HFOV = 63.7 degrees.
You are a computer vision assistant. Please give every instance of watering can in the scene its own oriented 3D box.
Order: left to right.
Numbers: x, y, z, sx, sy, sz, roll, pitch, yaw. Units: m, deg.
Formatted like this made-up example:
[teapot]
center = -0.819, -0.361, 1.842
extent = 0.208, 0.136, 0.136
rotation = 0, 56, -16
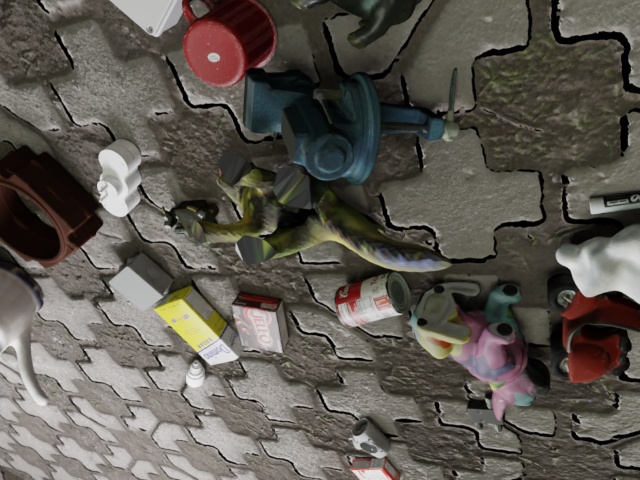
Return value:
[watering can]
center = -0.682, 0.184, 1.115
extent = 0.103, 0.343, 0.229
rotation = -31, 22, 19

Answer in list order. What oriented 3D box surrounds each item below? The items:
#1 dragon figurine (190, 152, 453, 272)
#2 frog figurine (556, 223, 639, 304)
[dragon figurine]
center = 0.002, -0.033, 0.651
extent = 0.413, 0.121, 0.244
rotation = 20, 14, 30
[frog figurine]
center = 0.378, 0.029, 0.616
extent = 0.136, 0.123, 0.161
rotation = 33, -3, -37
